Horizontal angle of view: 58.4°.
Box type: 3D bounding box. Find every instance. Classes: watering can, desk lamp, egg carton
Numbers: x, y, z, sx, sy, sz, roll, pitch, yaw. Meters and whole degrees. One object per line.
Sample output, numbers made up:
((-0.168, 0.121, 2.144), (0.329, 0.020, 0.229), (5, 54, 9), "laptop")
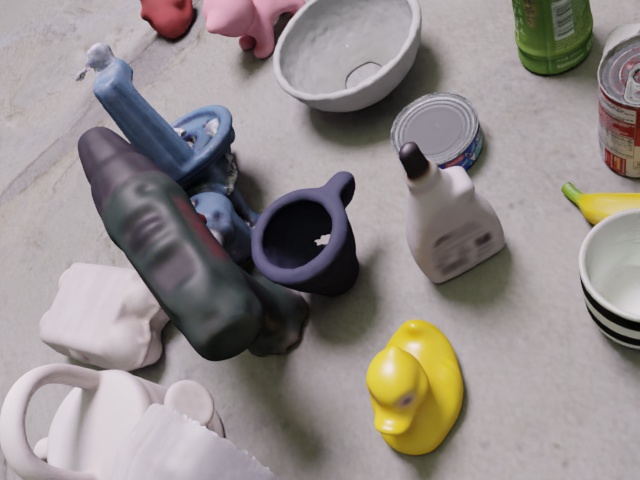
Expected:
((-0.164, 0.154, 0.465), (0.173, 0.195, 0.100), (-38, 54, 4), "watering can")
((-0.077, 0.227, 0.371), (0.117, 0.214, 0.203), (14, 71, 31), "desk lamp")
((-0.227, 0.081, 0.613), (0.149, 0.070, 0.107), (4, 67, 28), "egg carton")

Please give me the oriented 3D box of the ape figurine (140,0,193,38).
((-0.231, -0.343, 0.825), (0.077, 0.092, 0.076), (-13, 59, 20), "ape figurine")

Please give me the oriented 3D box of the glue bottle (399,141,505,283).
((0.093, -0.024, 0.444), (0.078, 0.174, 0.037), (-30, 55, 10), "glue bottle")

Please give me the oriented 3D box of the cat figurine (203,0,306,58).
((-0.091, -0.294, 0.713), (0.128, 0.118, 0.067), (-48, 54, -3), "cat figurine")

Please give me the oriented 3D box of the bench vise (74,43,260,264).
((-0.130, -0.083, 0.557), (0.121, 0.220, 0.206), (-42, 54, 1), "bench vise")

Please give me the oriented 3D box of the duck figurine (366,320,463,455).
((0.066, 0.107, 0.443), (0.077, 0.086, 0.104), (1, 65, 27), "duck figurine")

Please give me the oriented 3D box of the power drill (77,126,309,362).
((-0.101, 0.019, 0.497), (0.075, 0.209, 0.229), (-43, 54, 1), "power drill")

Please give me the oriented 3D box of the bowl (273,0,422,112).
((0.038, -0.200, 0.626), (0.167, 0.075, 0.167), (-12, 60, 21), "bowl")

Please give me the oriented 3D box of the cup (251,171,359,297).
((0.005, 0.002, 0.523), (0.091, 0.095, 0.118), (29, 80, 35), "cup")
